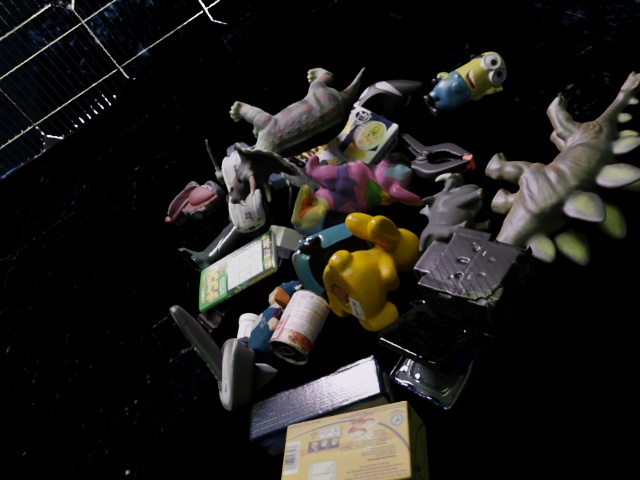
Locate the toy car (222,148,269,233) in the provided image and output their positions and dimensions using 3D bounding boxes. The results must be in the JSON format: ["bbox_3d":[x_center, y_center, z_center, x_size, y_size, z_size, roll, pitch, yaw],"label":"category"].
[{"bbox_3d":[-0.158,-0.108,1.120,0.074,0.056,0.202,-20,61,11],"label":"toy car"}]

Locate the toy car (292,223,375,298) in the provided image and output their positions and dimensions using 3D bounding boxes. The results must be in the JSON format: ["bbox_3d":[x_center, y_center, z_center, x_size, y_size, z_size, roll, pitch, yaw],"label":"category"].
[{"bbox_3d":[0.025,0.024,0.932,0.162,0.109,0.103,-31,15,-11],"label":"toy car"}]

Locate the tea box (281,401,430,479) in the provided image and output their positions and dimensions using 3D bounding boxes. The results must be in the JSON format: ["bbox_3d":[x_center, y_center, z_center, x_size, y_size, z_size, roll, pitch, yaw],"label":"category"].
[{"bbox_3d":[0.043,0.268,0.656,0.170,0.068,0.098,-17,39,22],"label":"tea box"}]

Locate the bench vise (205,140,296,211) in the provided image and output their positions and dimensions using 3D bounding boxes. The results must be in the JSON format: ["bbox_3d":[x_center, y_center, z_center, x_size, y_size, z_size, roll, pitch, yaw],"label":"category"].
[{"bbox_3d":[-0.126,-0.169,1.236,0.224,0.128,0.241,-17,36,-18],"label":"bench vise"}]

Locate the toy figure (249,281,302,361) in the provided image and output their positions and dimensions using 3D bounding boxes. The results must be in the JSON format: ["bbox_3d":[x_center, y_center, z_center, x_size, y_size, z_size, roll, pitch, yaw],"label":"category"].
[{"bbox_3d":[-0.073,0.129,0.917,0.064,0.057,0.154,-21,36,45],"label":"toy figure"}]

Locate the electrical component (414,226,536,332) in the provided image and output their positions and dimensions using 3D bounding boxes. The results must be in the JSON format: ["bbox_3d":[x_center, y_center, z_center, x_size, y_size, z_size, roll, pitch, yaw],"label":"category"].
[{"bbox_3d":[0.194,0.045,0.704,0.134,0.058,0.115,16,55,41],"label":"electrical component"}]

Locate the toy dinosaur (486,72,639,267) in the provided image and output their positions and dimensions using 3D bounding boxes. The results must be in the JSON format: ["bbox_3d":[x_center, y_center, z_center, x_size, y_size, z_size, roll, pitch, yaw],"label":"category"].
[{"bbox_3d":[0.339,-0.062,0.777,0.471,0.105,0.199,-50,41,-3],"label":"toy dinosaur"}]

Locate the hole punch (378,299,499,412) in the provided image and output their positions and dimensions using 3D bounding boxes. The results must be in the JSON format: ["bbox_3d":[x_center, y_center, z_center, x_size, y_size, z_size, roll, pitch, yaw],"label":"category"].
[{"bbox_3d":[0.153,0.148,0.707,0.116,0.092,0.142,-30,27,-30],"label":"hole punch"}]

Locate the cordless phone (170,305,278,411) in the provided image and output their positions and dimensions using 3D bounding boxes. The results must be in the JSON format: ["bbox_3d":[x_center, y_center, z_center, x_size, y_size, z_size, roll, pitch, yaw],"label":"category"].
[{"bbox_3d":[-0.161,0.165,0.818,0.089,0.184,0.146,-41,1,-20],"label":"cordless phone"}]

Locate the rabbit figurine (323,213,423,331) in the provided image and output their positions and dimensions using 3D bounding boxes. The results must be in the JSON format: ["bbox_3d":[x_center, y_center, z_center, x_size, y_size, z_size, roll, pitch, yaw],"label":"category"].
[{"bbox_3d":[0.089,0.033,0.847,0.173,0.162,0.122,-30,19,-24],"label":"rabbit figurine"}]

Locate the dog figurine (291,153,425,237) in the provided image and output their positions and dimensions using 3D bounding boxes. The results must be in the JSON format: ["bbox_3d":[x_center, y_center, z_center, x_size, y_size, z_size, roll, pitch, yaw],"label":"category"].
[{"bbox_3d":[0.076,-0.073,0.973,0.219,0.108,0.191,16,89,17],"label":"dog figurine"}]

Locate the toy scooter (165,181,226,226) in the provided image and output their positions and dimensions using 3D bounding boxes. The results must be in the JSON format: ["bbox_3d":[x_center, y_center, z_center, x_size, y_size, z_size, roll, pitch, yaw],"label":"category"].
[{"bbox_3d":[-0.324,-0.087,1.362,0.184,0.075,0.135,12,55,50],"label":"toy scooter"}]

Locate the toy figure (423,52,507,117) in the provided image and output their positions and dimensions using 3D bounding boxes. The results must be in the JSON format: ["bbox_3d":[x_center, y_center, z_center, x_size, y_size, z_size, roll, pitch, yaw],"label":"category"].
[{"bbox_3d":[0.305,-0.332,1.135,0.180,0.082,0.089,-30,37,10],"label":"toy figure"}]

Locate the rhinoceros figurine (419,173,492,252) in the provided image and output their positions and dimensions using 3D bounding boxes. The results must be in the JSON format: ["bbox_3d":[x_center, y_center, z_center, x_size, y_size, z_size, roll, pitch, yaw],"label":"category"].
[{"bbox_3d":[0.214,-0.038,0.870,0.112,0.073,0.190,-7,37,34],"label":"rhinoceros figurine"}]

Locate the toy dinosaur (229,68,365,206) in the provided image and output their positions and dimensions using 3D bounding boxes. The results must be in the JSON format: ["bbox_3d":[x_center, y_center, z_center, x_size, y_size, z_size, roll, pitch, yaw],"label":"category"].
[{"bbox_3d":[-0.026,-0.224,1.042,0.405,0.131,0.192,-34,55,-12],"label":"toy dinosaur"}]

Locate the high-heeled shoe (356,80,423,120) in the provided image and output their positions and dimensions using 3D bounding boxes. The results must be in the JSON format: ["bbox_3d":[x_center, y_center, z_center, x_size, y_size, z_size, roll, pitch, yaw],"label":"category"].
[{"bbox_3d":[0.121,-0.274,1.221,0.249,0.086,0.145,-22,40,24],"label":"high-heeled shoe"}]

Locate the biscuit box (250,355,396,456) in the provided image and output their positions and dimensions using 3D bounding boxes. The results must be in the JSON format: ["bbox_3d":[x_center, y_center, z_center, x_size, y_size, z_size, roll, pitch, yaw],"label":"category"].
[{"bbox_3d":[0.001,0.231,0.740,0.203,0.059,0.063,-24,38,14],"label":"biscuit box"}]

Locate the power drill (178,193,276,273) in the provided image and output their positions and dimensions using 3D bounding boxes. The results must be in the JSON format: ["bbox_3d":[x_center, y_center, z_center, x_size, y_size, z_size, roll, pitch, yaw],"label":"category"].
[{"bbox_3d":[-0.207,-0.013,1.188,0.207,0.085,0.232,-39,38,-20],"label":"power drill"}]

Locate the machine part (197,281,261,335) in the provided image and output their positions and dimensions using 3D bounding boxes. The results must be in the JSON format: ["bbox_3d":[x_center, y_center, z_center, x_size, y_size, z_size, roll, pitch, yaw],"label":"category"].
[{"bbox_3d":[-0.175,0.117,1.036,0.139,0.039,0.084,-46,31,-12],"label":"machine part"}]

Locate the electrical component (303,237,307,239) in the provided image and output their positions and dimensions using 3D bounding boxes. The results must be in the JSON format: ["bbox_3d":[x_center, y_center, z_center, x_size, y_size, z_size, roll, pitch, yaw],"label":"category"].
[{"bbox_3d":[-0.002,-0.003,1.049,0.063,0.021,0.094,-23,36,15],"label":"electrical component"}]
